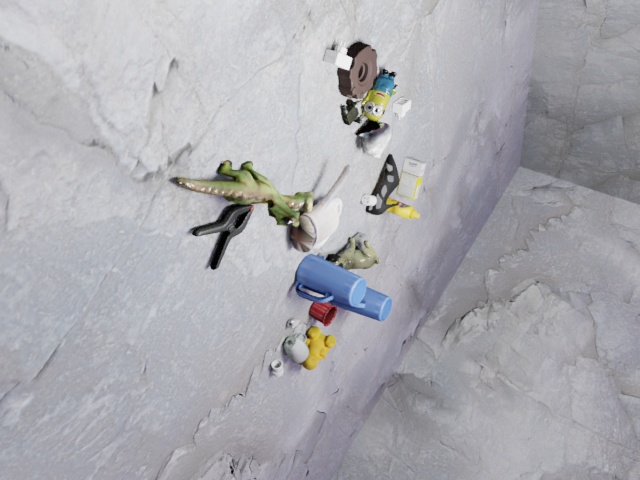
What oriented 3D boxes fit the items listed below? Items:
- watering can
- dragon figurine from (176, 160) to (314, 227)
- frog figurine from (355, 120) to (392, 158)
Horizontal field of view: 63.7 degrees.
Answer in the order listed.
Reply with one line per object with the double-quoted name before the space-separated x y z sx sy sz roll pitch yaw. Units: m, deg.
"watering can" 0.005 -0.088 1.749 0.228 0.105 0.339 -35 151 -42
"dragon figurine" -0.156 -0.107 1.354 0.413 0.245 0.120 -15 130 -57
"frog figurine" 0.211 -0.357 1.899 0.156 0.122 0.140 64 36 -41
